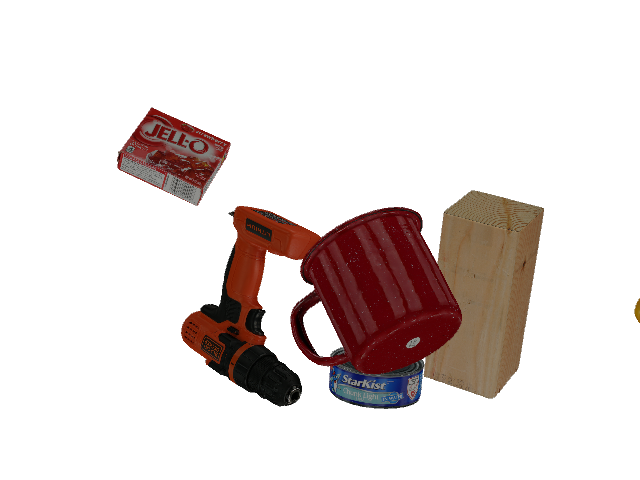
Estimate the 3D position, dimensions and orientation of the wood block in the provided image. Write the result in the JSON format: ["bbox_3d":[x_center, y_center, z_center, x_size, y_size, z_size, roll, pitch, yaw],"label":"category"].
[{"bbox_3d":[0.185,0.061,1.212,0.090,0.206,0.090,16,26,25],"label":"wood block"}]

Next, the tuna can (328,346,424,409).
[{"bbox_3d":[0.050,0.123,0.971,0.086,0.034,0.086,4,11,-1],"label":"tuna can"}]

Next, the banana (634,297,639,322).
[{"bbox_3d":[0.298,0.024,0.697,0.198,0.037,0.069,-3,33,1],"label":"banana"}]

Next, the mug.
[{"bbox_3d":[0.033,0.043,0.725,0.117,0.081,0.093,-30,-27,9],"label":"mug"}]

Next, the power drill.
[{"bbox_3d":[-0.066,0.068,1.169,0.185,0.188,0.057,27,11,39],"label":"power drill"}]

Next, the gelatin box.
[{"bbox_3d":[-0.143,-0.083,1.042,0.089,0.073,0.030,25,-43,1],"label":"gelatin box"}]
